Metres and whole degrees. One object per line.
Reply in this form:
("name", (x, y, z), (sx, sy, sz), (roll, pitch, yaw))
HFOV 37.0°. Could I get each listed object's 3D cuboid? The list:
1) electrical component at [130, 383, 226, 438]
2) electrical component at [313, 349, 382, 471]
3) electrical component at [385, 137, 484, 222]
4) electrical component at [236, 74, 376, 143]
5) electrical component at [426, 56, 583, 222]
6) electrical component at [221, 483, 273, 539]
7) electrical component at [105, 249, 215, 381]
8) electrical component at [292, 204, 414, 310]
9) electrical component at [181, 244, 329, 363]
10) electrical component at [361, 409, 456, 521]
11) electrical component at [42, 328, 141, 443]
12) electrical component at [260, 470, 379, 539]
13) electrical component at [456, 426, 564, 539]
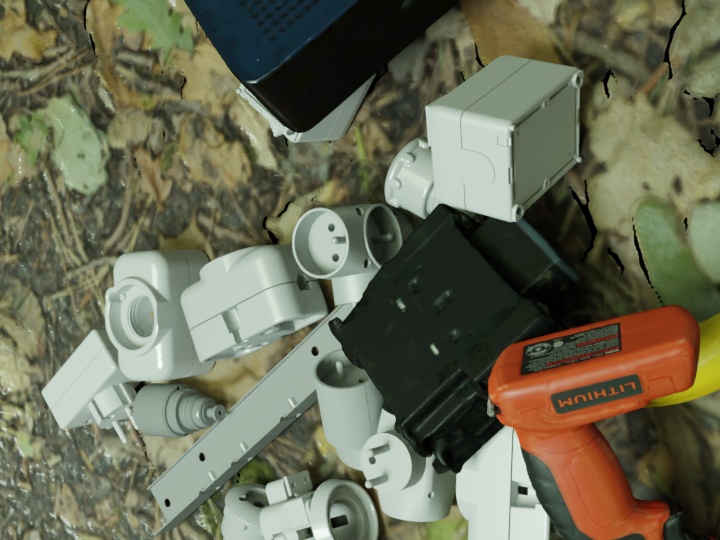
("electrical component", (-0.133, 0.105, 0.802), (0.078, 0.040, 0.040), (-3, 90, 35))
("electrical component", (-0.003, 0.096, 0.701), (0.043, 0.043, 0.081), (16, 129, 33))
("electrical component", (0.050, -0.050, 0.667), (0.062, 0.048, 0.048), (31, 109, 22))
("electrical component", (-0.031, -0.129, 0.712), (0.062, 0.061, 0.096), (43, 121, 24))
("electrical component", (0.085, -0.080, 0.615), (0.061, 0.096, 0.061), (19, 132, 33))
("electrical component", (-0.078, 0.187, 0.765), (0.048, 0.048, 0.062), (32, 116, 30))
("electrical component", (-0.148, 0.033, 0.798), (0.054, 0.059, 0.095), (-3, 90, 35))
("electrical component", (0.000, 0.000, 0.682), (0.044, 0.077, 0.079), (-10, 86, 34))
("electrical component", (-0.076, 0.020, 0.750), (0.095, 0.054, 0.059), (-27, 77, 33))
("electrical component", (0.027, 0.116, 0.667), (0.043, 0.079, 0.077), (6, 95, 35))
("electrical component", (-0.195, 0.098, 0.840), (0.083, 0.047, 0.075), (-46, 67, 27))
("electrical component", (-0.025, 0.172, 0.719), (0.057, 0.058, 0.078), (-25, 78, 36))
("electrical component", (0.096, 0.125, 0.635), (0.059, 0.054, 0.095), (4, 94, 35))
